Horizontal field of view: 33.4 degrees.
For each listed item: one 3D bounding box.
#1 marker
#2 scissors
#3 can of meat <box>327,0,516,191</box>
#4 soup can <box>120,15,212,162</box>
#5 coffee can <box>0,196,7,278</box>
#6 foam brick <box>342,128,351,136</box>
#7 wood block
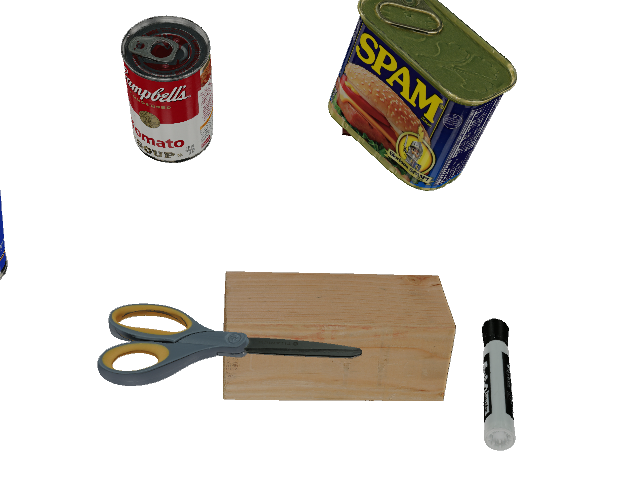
[{"bbox_3d":[0.116,0.090,0.702,0.020,0.020,0.121,0,31,8],"label":"marker"},{"bbox_3d":[-0.079,0.088,0.800,0.202,0.016,0.096,12,37,21],"label":"scissors"},{"bbox_3d":[0.057,-0.092,0.652,0.057,0.102,0.084,-30,-24,-36],"label":"can of meat"},{"bbox_3d":[-0.121,-0.119,0.852,0.068,0.068,0.102,0,-35,-4],"label":"soup can"},{"bbox_3d":[-0.225,-0.046,0.573,0.103,0.140,0.103,3,25,-1],"label":"coffee can"},{"bbox_3d":[0.065,-0.120,0.995,0.078,0.051,0.053,11,17,16],"label":"foam brick"},{"bbox_3d":[0.012,0.090,1.004,0.206,0.090,0.091,1,30,-6],"label":"wood block"}]
